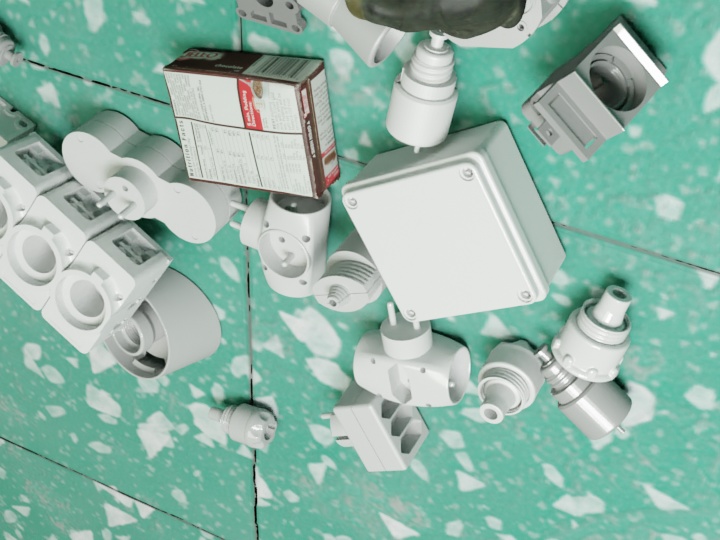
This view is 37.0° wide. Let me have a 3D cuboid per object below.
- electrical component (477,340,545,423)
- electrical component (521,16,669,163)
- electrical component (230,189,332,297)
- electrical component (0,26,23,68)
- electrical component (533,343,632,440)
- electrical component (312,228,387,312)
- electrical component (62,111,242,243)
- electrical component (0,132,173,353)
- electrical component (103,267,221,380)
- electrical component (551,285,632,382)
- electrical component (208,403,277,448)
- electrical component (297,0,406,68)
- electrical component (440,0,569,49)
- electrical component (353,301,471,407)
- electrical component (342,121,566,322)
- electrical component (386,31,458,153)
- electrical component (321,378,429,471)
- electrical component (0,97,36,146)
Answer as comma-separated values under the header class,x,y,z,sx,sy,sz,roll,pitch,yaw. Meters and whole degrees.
class,x,y,z,sx,sy,sz,roll,pitch,yaw
electrical component,0.103,0.081,0.752,0.043,0.062,0.043,17,131,21
electrical component,0.127,-0.097,0.597,0.042,0.081,0.064,48,156,-9
electrical component,-0.061,-0.029,0.783,0.079,0.044,0.077,21,132,17
electrical component,-0.291,-0.177,0.817,0.078,0.040,0.040,30,134,9
electrical component,0.150,0.081,0.737,0.078,0.040,0.040,44,135,-5
electrical component,0.000,0.000,0.741,0.043,0.081,0.043,17,131,21
electrical component,-0.165,-0.062,0.803,0.138,0.073,0.052,28,133,11
electrical component,-0.236,-0.020,0.837,0.150,0.062,0.089,42,121,2
electrical component,-0.174,0.043,0.913,0.099,0.064,0.099,18,122,32
electrical component,0.156,0.038,0.700,0.048,0.048,0.062,28,126,11
electrical component,-0.105,0.133,0.943,0.061,0.035,0.035,14,130,26
electrical component,-0.005,-0.159,0.651,0.065,0.044,0.044,38,135,8
electrical component,0.075,-0.163,0.589,0.080,0.051,0.080,17,131,21
electrical component,0.036,0.057,0.789,0.077,0.043,0.079,8,127,27
electrical component,0.061,-0.029,0.698,0.109,0.056,0.108,-11,117,38
electrical component,0.041,-0.112,0.658,0.040,0.040,0.078,25,133,14
electrical component,0.003,0.121,0.856,0.077,0.047,0.065,-11,117,37
electrical component,-0.300,-0.105,0.875,0.066,0.048,0.055,38,127,1
